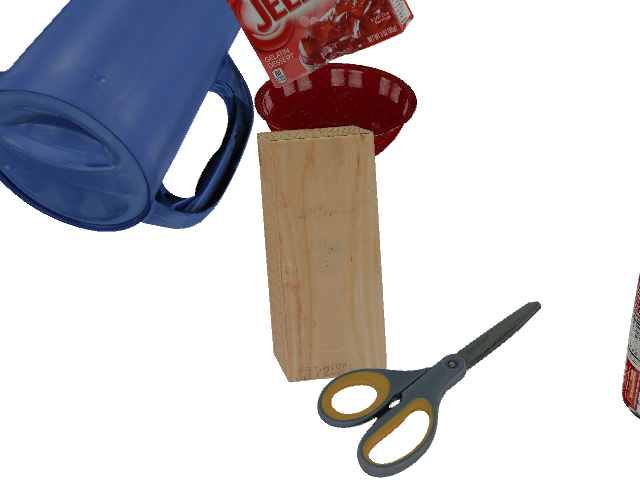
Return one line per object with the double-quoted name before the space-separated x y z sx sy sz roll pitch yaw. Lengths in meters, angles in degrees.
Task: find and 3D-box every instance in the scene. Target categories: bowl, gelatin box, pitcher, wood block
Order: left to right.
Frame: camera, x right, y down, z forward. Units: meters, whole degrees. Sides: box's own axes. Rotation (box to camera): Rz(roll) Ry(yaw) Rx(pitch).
"pitcher" -0.127 -0.128 0.783 0.145 0.242 0.149 4 -41 26
"gelatin box" -0.004 -0.135 0.594 0.089 0.073 0.030 -19 21 29
"wood block" 0.001 0.008 0.932 0.090 0.206 0.091 -5 11 -9
"bowl" 0.015 -0.119 1.074 0.162 0.055 0.162 0 35 0

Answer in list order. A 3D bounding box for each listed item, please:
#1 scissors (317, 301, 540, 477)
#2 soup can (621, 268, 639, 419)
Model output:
"scissors" 0.075 0.091 0.780 0.096 0.016 0.201 23 48 25
"soup can" 0.209 0.049 0.598 0.068 0.102 0.068 2 22 -1
